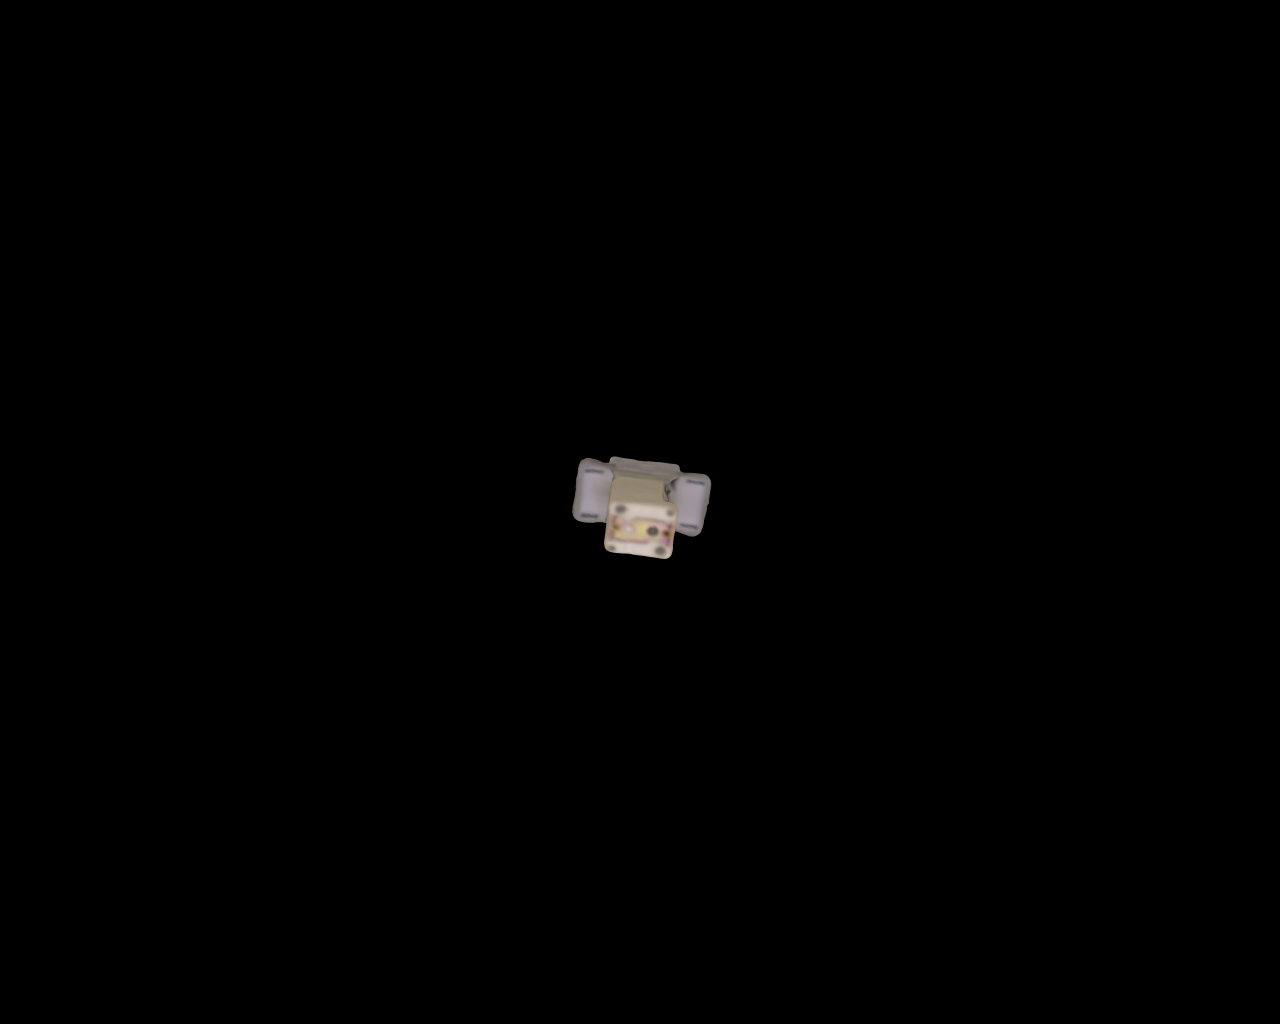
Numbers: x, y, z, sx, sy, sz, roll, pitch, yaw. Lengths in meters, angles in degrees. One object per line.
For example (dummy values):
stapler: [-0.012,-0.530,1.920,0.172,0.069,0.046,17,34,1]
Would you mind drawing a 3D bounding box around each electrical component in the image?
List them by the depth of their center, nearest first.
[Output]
electrical component: [0.001,-0.003,0.650,0.081,0.042,0.064,6,27,-3]
